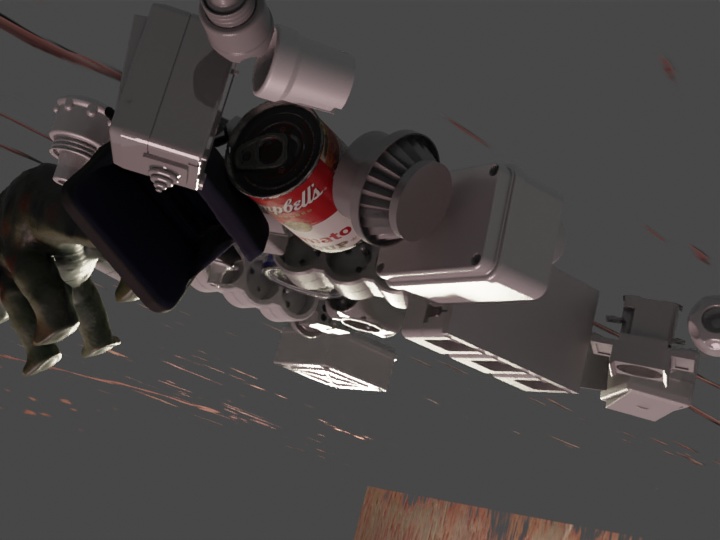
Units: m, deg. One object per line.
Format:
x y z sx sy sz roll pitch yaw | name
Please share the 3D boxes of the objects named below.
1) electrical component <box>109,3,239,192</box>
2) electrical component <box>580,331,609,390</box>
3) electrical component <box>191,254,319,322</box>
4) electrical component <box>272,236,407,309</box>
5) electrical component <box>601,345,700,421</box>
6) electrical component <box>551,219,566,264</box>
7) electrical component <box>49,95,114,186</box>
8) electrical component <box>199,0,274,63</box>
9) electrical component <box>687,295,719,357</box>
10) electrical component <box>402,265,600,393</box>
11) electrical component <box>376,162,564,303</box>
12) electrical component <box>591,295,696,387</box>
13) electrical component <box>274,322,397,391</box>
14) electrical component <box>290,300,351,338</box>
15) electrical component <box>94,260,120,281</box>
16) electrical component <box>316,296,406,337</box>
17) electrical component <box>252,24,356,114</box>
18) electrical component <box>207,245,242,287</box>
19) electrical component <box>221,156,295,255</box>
-0.108 -0.091 0.602 0.061 0.096 0.061 17 165 -7 | electrical component
0.187 0.086 1.018 0.099 0.064 0.099 14 165 4 | electrical component
-0.115 0.012 1.067 0.138 0.052 0.074 25 162 -33 | electrical component
0.000 0.000 0.911 0.138 0.052 0.073 11 163 19 | electrical component
0.270 0.101 0.998 0.062 0.061 0.096 16 165 -3 | electrical component
0.108 -0.021 0.754 0.040 0.040 0.078 25 162 -32 | electrical component
-0.200 -0.090 0.764 0.048 0.062 0.048 14 165 4 | electrical component
-0.064 -0.131 0.535 0.035 0.035 0.061 12 163 12 | electrical component
0.276 0.046 0.827 0.043 0.043 0.062 8 165 24 | electrical component
0.111 0.033 0.852 0.150 0.089 0.062 25 162 -34 | electrical component
0.070 -0.023 0.712 0.057 0.078 0.113 22 164 -35 | electrical component
0.230 0.055 0.865 0.081 0.063 0.042 11 166 18 | electrical component
-0.031 0.107 1.323 0.109 0.056 0.109 26 161 -36 | electrical component
-0.042 0.046 1.133 0.066 0.048 0.055 18 162 -37 | electrical component
-0.249 -0.028 1.065 0.077 0.047 0.066 31 160 -24 | electrical component
-0.007 0.033 1.053 0.079 0.044 0.077 4 161 38 | electrical component
-0.030 -0.107 0.582 0.046 0.040 0.040 14 166 -22 | electrical component
-0.123 -0.015 0.960 0.035 0.061 0.035 14 165 4 | electrical component
-0.067 -0.046 0.822 0.076 0.047 0.083 9 164 23 | electrical component
